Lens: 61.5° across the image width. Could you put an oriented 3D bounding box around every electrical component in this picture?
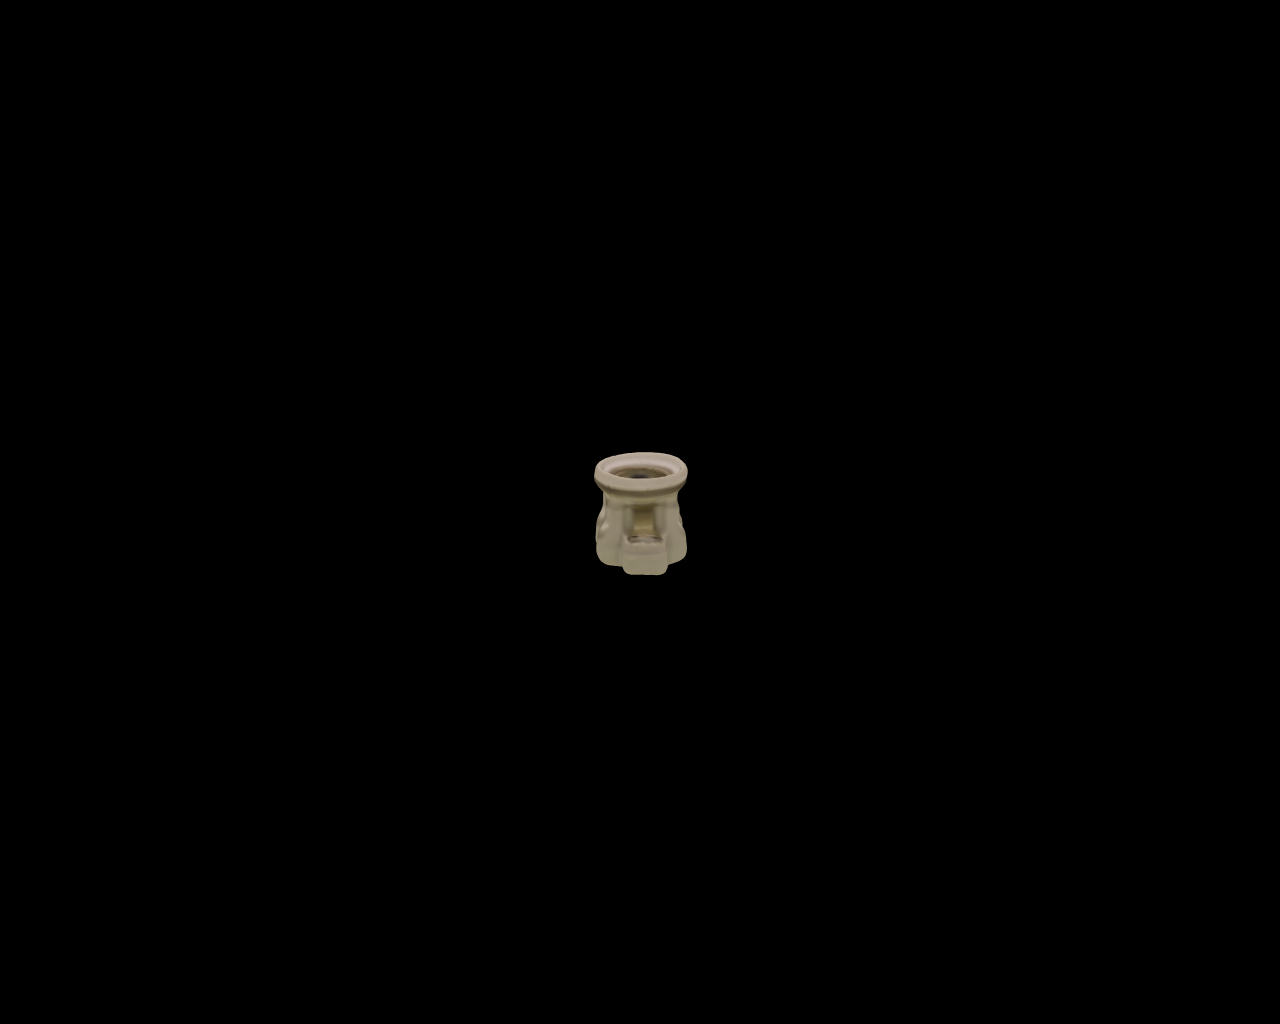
[{"bbox_3d":[0.001,-0.003,0.650,0.058,0.056,0.078,-1,20,-3],"label":"electrical component"}]
